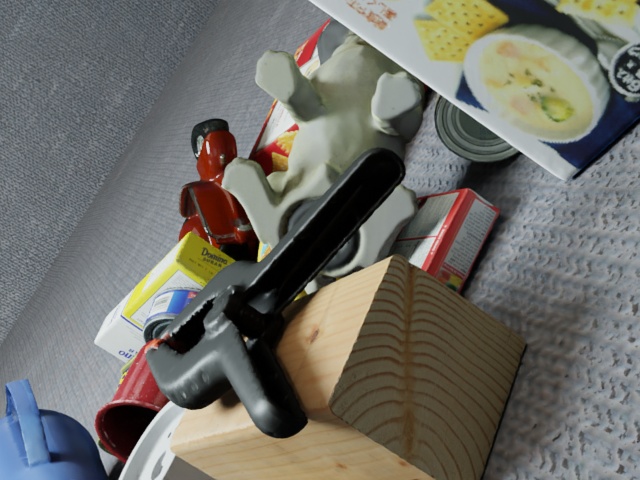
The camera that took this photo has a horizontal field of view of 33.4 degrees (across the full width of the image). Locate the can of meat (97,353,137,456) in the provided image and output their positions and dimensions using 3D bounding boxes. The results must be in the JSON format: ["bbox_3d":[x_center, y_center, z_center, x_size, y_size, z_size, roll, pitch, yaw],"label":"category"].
[{"bbox_3d":[-0.159,0.152,0.995,0.102,0.057,0.084,-41,26,45],"label":"can of meat"}]

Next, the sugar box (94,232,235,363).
[{"bbox_3d":[-0.132,0.070,1.005,0.177,0.093,0.048,-38,22,45],"label":"sugar box"}]

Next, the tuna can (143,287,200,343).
[{"bbox_3d":[-0.112,0.081,0.942,0.086,0.086,0.033,-39,26,46],"label":"tuna can"}]

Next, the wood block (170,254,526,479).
[{"bbox_3d":[0.005,0.090,0.596,0.206,0.090,0.090,-28,32,58],"label":"wood block"}]

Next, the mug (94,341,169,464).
[{"bbox_3d":[-0.127,0.144,0.891,0.081,0.093,0.117,-67,-18,-46],"label":"mug"}]

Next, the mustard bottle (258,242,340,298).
[{"bbox_3d":[-0.005,0.001,0.835,0.096,0.058,0.192,-56,17,-3],"label":"mustard bottle"}]

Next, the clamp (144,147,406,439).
[{"bbox_3d":[-0.035,0.036,0.585,0.210,0.036,0.164,-20,38,58],"label":"clamp"}]

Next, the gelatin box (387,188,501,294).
[{"bbox_3d":[0.068,0.009,0.671,0.073,0.030,0.089,-62,16,-12],"label":"gelatin box"}]

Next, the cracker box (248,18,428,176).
[{"bbox_3d":[0.031,-0.152,0.991,0.214,0.072,0.164,-31,31,53],"label":"cracker box"}]

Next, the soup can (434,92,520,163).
[{"bbox_3d":[0.108,-0.105,0.700,0.069,0.068,0.102,-46,20,32],"label":"soup can"}]

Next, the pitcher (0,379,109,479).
[{"bbox_3d":[-0.247,0.232,0.956,0.145,0.149,0.243,-55,20,-8],"label":"pitcher"}]
